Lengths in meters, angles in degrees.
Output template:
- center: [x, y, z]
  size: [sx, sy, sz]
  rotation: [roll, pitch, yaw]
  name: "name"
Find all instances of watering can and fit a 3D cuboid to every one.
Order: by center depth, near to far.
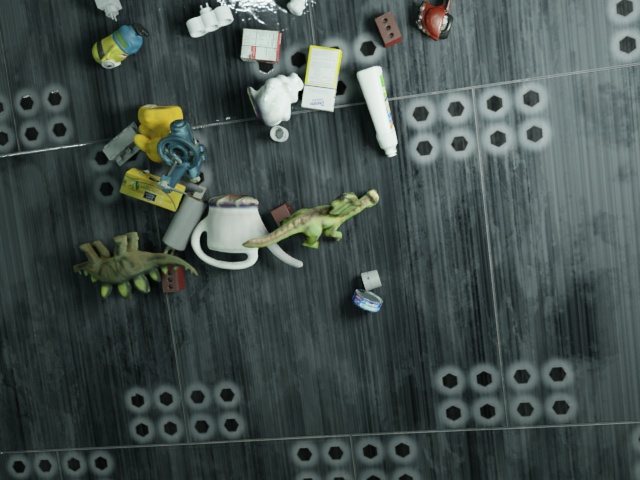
- center: [-0.218, -0.022, 1.529]
  size: [0.347, 0.104, 0.223]
  rotation: [3, 96, 10]
  name: "watering can"

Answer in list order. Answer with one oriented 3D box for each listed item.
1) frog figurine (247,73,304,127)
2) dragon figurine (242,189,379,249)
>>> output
- center: [-0.116, -0.404, 1.484]
  size: [0.159, 0.125, 0.134]
  rotation: [-20, 126, 1]
  name: "frog figurine"
- center: [0.004, -0.071, 1.404]
  size: [0.238, 0.414, 0.123]
  rotation: [-43, 71, 48]
  name: "dragon figurine"
